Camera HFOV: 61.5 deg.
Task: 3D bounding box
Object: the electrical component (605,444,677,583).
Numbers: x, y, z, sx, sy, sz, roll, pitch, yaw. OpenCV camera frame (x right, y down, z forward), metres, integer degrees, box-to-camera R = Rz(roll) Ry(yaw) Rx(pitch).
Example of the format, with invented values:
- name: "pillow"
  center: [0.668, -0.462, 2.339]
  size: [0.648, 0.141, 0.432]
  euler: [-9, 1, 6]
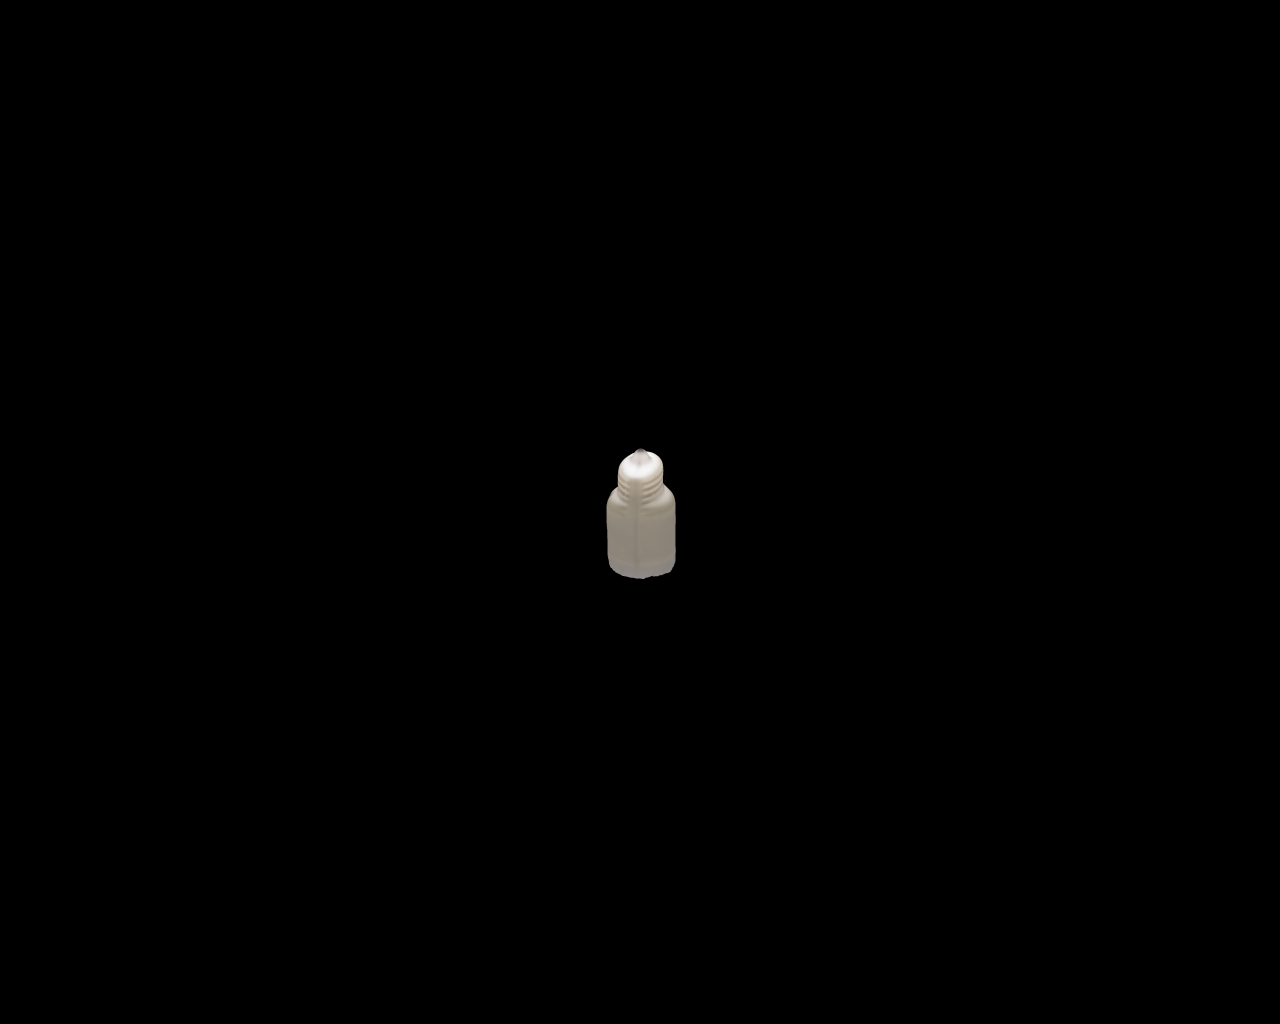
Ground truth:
- name: "electrical component"
  center: [0.001, -0.003, 0.650]
  size: [0.043, 0.080, 0.043]
  euler: [0, 28, 0]
